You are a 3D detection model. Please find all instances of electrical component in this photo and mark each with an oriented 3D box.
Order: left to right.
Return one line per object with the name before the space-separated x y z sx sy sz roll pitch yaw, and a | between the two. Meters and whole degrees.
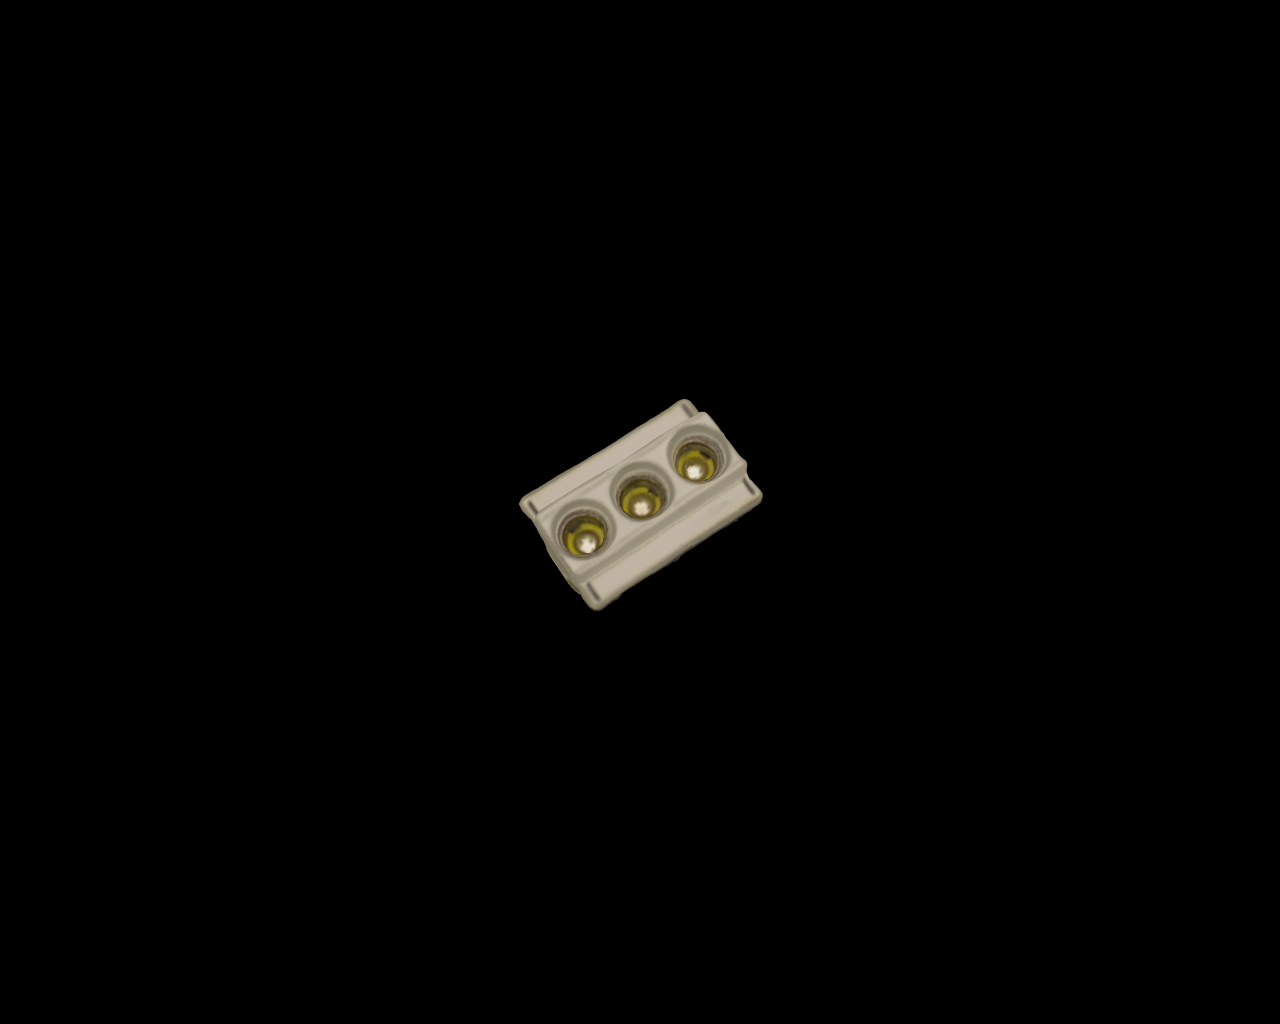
electrical component | 0.001 -0.003 0.650 0.121 0.079 0.063 -33 -16 -11
